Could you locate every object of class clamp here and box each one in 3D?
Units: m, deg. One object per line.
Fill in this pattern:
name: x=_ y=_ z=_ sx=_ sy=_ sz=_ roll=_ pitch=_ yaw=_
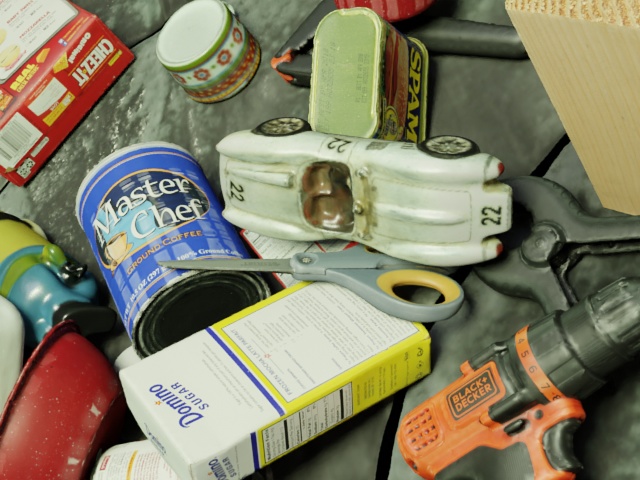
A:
clamp: x=0.059 y=-0.182 z=0.831 sx=0.210 sy=0.036 sz=0.164 roll=-16 pitch=59 yaw=22
clamp: x=0.144 y=0.018 z=0.664 sx=0.172 sy=0.039 sz=0.120 roll=23 pitch=80 yaw=43

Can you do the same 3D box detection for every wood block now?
wood block: x=0.190 y=-0.095 z=0.594 sx=0.091 sy=0.206 sz=0.090 roll=17 pitch=72 yaw=36

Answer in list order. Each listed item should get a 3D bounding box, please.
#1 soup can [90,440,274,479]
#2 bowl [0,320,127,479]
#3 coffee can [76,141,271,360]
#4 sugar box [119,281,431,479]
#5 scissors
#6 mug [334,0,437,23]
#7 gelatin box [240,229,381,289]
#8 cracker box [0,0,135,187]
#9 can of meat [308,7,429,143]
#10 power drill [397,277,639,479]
soup can: x=-0.090 y=0.161 z=0.698 sx=0.102 sy=0.068 sz=0.068 roll=-14 pitch=56 yaw=24
bowl: x=-0.175 y=0.139 z=0.730 sx=0.055 sy=0.162 sz=0.162 roll=18 pitch=70 yaw=4
coffee can: x=-0.109 y=0.010 z=0.775 sx=0.103 sy=0.102 sz=0.140 roll=-37 pitch=51 yaw=6
sugar box: x=-0.026 y=0.084 z=0.671 sx=0.176 sy=0.048 sz=0.093 roll=-27 pitch=45 yaw=-22
scissors: x=0.004 y=0.027 z=0.680 sx=0.201 sy=0.016 sz=0.096 roll=-8 pitch=36 yaw=-15
mug: x=0.055 y=-0.213 z=0.767 sx=0.117 sy=0.081 sz=0.093 roll=-19 pitch=40 yaw=-6
gelatin box: x=-0.005 y=0.001 z=0.768 sx=0.073 sy=0.030 sz=0.089 roll=-44 pitch=50 yaw=2
cracker box: x=-0.298 y=-0.164 z=1.012 sx=0.214 sy=0.072 sz=0.164 roll=33 pitch=81 yaw=40
can of meat: x=0.034 y=-0.105 z=0.751 sx=0.058 sy=0.083 sz=0.102 roll=0 pitch=82 yaw=27
power drill: x=0.137 y=0.131 z=0.568 sx=0.185 sy=0.057 sz=0.188 roll=-40 pitch=46 yaw=28
